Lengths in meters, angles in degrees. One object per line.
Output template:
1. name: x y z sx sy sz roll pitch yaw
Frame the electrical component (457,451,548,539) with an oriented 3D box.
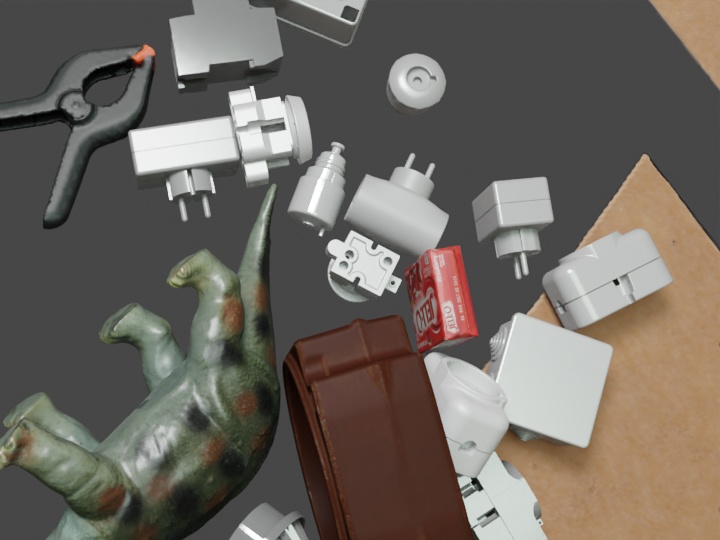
1. electrical component: 0.106 0.190 0.860 0.056 0.050 0.089 -30 85 -14

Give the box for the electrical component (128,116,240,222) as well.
1. electrical component: -0.139 -0.077 0.871 0.083 0.047 0.075 -10 81 -12

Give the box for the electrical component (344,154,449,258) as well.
1. electrical component: 0.037 -0.059 0.900 0.077 0.044 0.079 26 76 -4

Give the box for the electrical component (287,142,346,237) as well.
1. electrical component: -0.031 -0.069 0.892 0.040 0.040 0.078 21 76 -5

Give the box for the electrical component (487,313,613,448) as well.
1. electrical component: 0.150 0.093 0.887 0.100 0.048 0.099 20 76 -6

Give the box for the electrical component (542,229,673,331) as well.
1. electrical component: 0.207 0.006 0.912 0.095 0.053 0.059 -25 84 -14

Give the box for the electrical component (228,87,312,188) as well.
1. electrical component: -0.072 -0.112 0.885 0.057 0.058 0.078 -12 81 -9

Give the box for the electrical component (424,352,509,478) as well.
1. electrical component: 0.074 0.108 0.837 0.054 0.095 0.059 23 106 -21

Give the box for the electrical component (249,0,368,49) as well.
1. electrical component: -0.039 -0.263 0.921 0.109 0.056 0.108 22 76 -5

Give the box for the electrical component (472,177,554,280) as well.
1. electrical component: 0.130 -0.031 0.900 0.047 0.065 0.076 -6 80 -11

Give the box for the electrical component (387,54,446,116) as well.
1. electrical component: 0.043 -0.151 0.910 0.048 0.062 0.048 2 78 -10

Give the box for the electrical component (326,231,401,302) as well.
1. electrical component: 0.000 0.000 0.876 0.066 0.055 0.048 28 76 -4
